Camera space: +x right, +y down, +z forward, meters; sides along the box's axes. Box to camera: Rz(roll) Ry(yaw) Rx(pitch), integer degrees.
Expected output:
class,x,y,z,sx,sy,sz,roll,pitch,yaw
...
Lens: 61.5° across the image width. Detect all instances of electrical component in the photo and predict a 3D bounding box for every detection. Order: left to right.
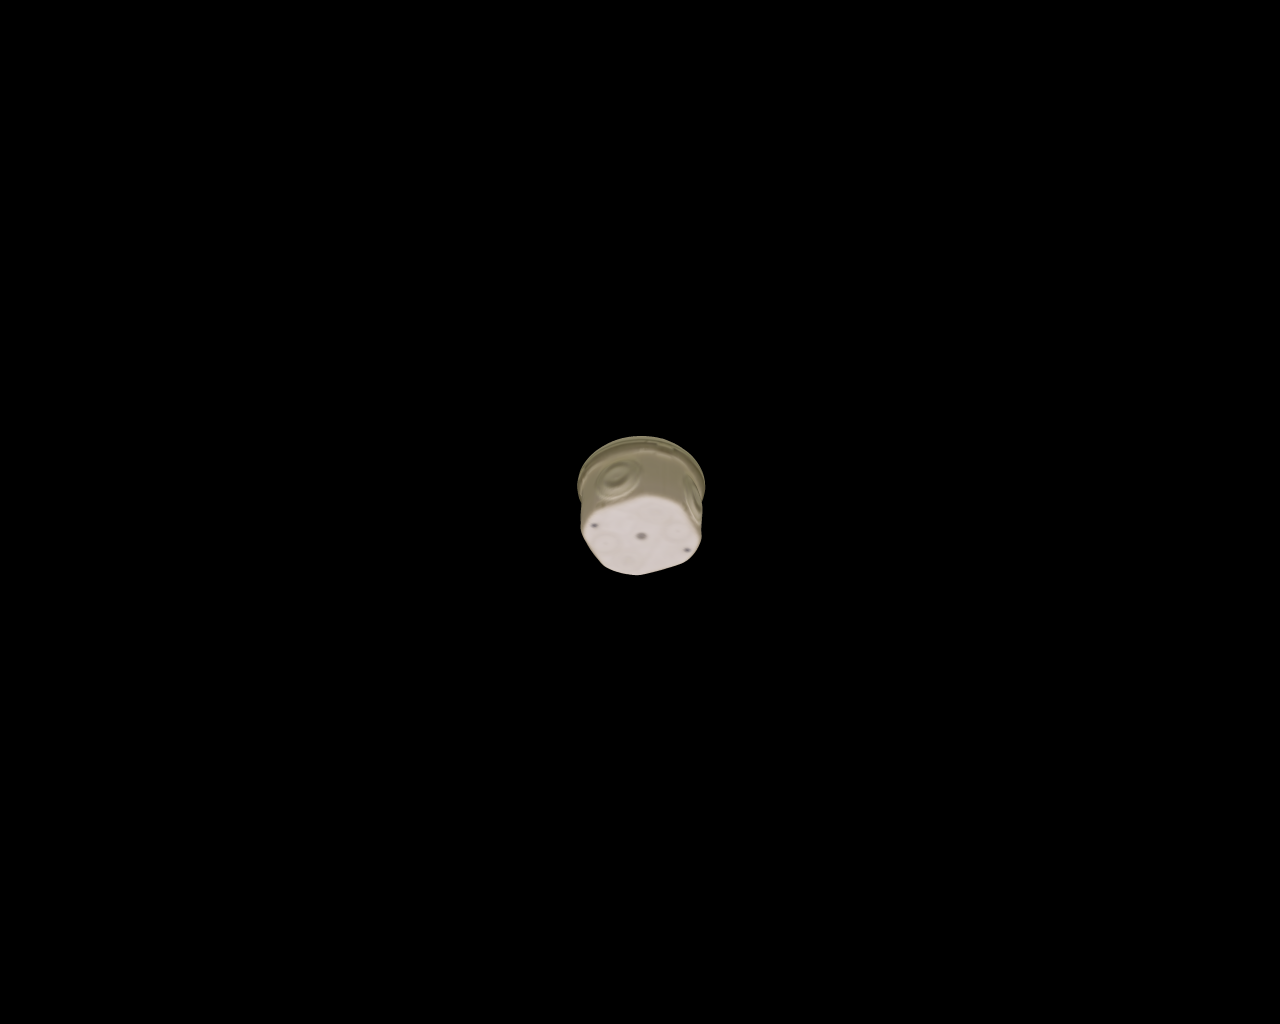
class,x,y,z,sx,sy,sz,roll,pitch,yaw
electrical component,0.001,-0.003,0.650,0.080,0.080,0.051,0,45,0
